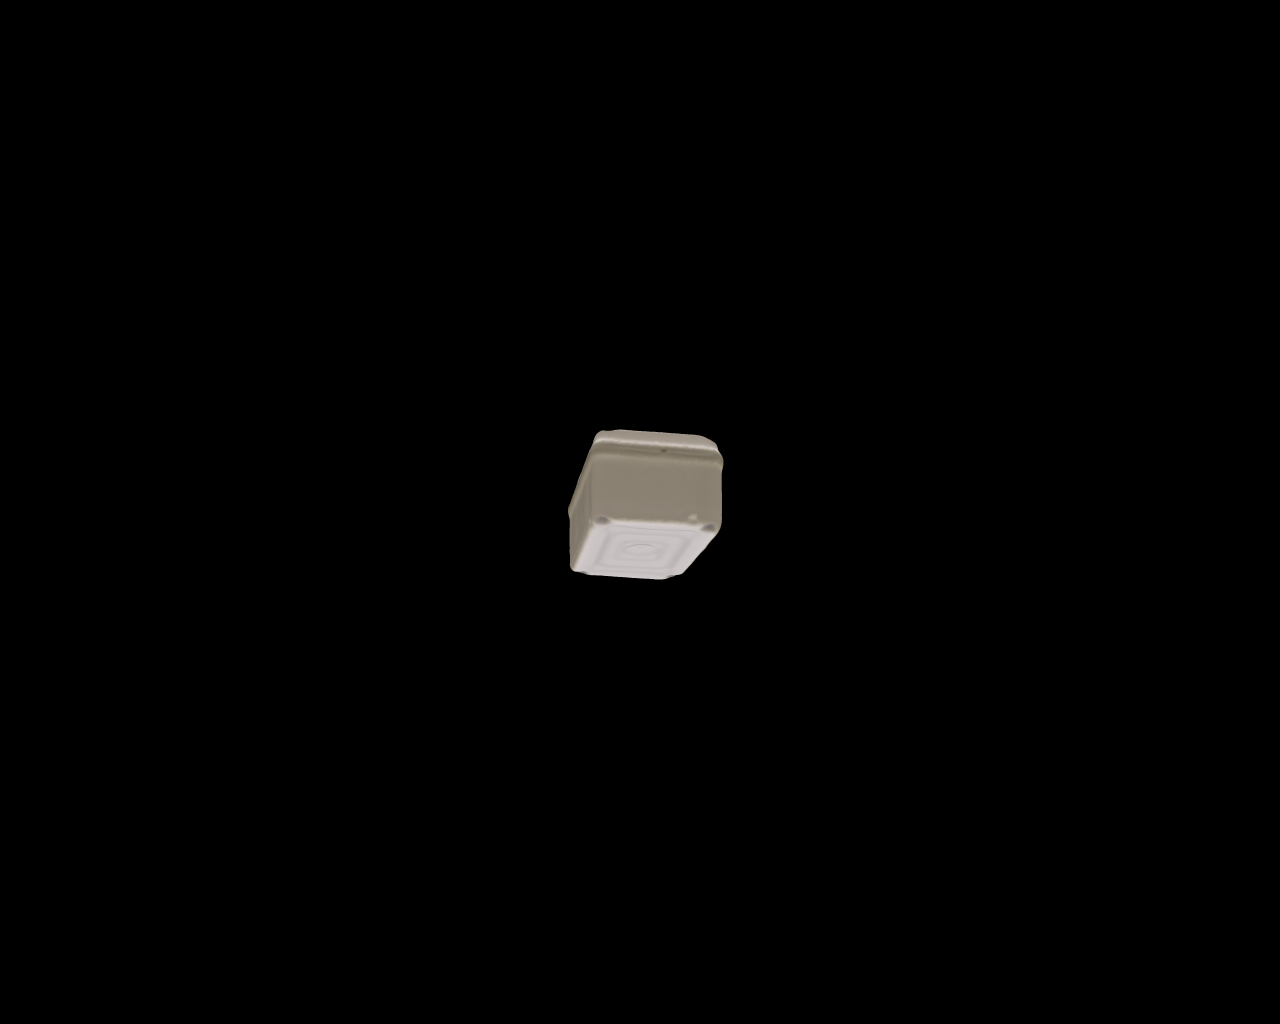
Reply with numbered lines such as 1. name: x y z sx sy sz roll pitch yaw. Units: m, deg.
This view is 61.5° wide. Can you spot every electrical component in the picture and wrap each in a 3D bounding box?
1. electrical component: 0.001 -0.003 0.650 0.078 0.057 0.113 4 -20 -11
